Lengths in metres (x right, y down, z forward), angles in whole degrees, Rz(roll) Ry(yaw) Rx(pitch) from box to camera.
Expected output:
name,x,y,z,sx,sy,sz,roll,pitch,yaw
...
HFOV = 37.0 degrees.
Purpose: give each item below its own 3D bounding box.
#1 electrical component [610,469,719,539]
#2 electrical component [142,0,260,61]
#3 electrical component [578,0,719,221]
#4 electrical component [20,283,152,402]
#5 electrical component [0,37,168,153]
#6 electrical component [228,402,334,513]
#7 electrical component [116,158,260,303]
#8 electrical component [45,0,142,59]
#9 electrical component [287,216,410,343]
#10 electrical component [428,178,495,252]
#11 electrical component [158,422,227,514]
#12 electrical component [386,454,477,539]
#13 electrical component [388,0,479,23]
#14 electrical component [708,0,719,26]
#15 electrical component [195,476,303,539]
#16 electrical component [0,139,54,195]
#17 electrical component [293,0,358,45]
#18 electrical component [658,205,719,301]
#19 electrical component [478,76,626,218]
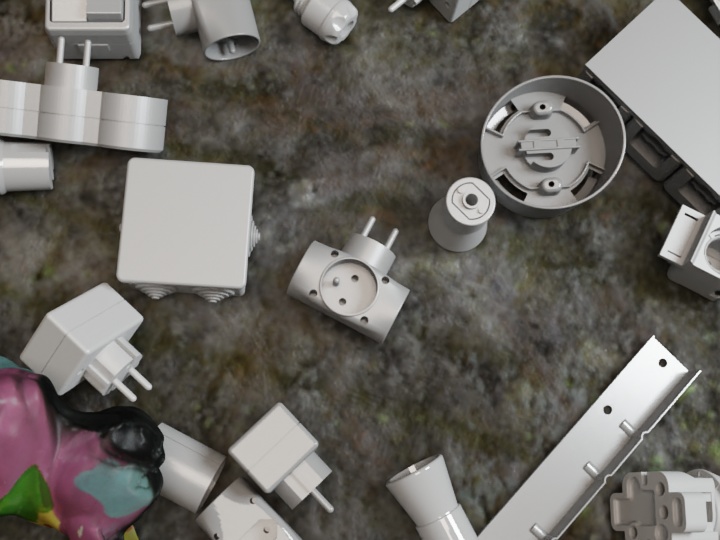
name,x,y,z,sx,sy,sz,roll,pitch,yaw
electrical component,0.218,0.165,0.734,0.057,0.078,0.058,5,77,-24
electrical component,-0.122,-0.196,0.802,0.079,0.043,0.077,-14,79,-6
electrical component,0.242,-0.116,0.796,0.089,0.061,0.150,-43,84,-11
electrical component,-0.174,0.058,0.728,0.077,0.066,0.047,42,119,5
electrical component,-0.207,-0.128,0.768,0.138,0.052,0.073,7,97,-2
electrical component,-0.045,0.135,0.726,0.047,0.065,0.076,-43,84,-10
electrical component,-0.121,-0.028,0.764,0.100,0.048,0.099,4,78,-3
electrical component,-0.196,-0.210,0.791,0.062,0.061,0.096,-1,78,-4
electrical component,0.000,0.000,0.767,0.077,0.044,0.079,28,78,3
electrical component,0.075,-0.041,0.769,0.044,0.065,0.044,1,78,-3
electrical component,-0.137,0.128,0.733,0.081,0.043,0.043,27,78,3
electrical component,0.052,0.165,0.738,0.044,0.044,0.065,-27,86,-8
electrical component,0.044,-0.225,0.815,0.076,0.047,0.083,-40,83,-10
electrical component,0.299,-0.214,0.818,0.063,0.079,0.121,-29,81,13
electrical component,-0.082,0.194,0.723,0.079,0.043,0.077,-44,84,-10
electrical component,-0.246,-0.074,0.772,0.046,0.040,0.040,-1,78,-10
electrical component,-0.034,-0.199,0.812,0.061,0.035,0.035,37,79,7
electrical component,0.256,-0.008,0.774,0.081,0.064,0.042,28,79,3
electrical component,0.136,-0.087,0.783,0.099,0.064,0.099,1,78,-3
